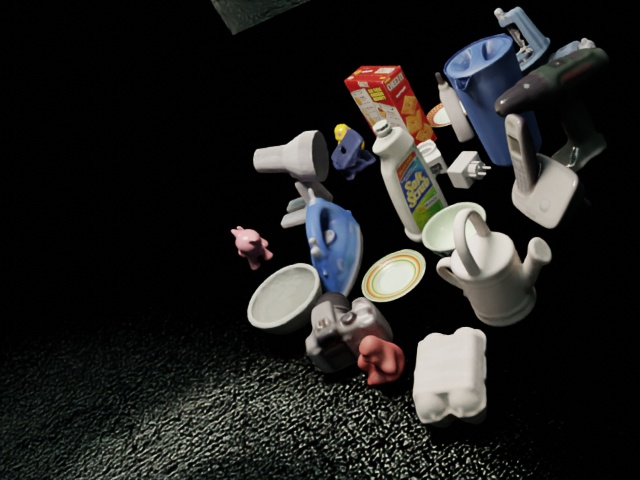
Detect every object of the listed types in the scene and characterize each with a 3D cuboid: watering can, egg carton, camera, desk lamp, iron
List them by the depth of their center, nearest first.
[{"bbox_3d":[0.191,0.197,0.828,0.107,0.070,0.150,-17,36,27],"label":"egg carton"},{"bbox_3d":[0.257,0.032,0.867,0.172,0.194,0.101,-22,34,21],"label":"watering can"},{"bbox_3d":[0.038,0.141,1.019,0.143,0.101,0.136,-28,32,12],"label":"camera"},{"bbox_3d":[0.011,0.004,1.192,0.118,0.142,0.258,-25,33,17],"label":"iron"},{"bbox_3d":[-0.051,-0.150,1.392,0.202,0.214,0.118,-16,36,29],"label":"desk lamp"}]

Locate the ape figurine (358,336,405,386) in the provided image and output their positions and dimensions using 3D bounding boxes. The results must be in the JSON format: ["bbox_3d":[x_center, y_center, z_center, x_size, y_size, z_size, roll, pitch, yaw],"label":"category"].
[{"bbox_3d":[0.092,0.187,0.914,0.076,0.092,0.077,-41,32,-9],"label":"ape figurine"}]

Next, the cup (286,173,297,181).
[{"bbox_3d":[-0.047,-0.203,1.574,0.091,0.095,0.118,-13,38,33],"label":"cup"}]

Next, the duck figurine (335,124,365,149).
[{"bbox_3d":[0.071,-0.281,1.576,0.077,0.086,0.104,-35,31,1],"label":"duck figurine"}]

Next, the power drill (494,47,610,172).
[{"bbox_3d":[0.435,-0.229,1.035,0.230,0.209,0.075,-39,31,-7],"label":"power drill"}]

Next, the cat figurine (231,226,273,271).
[{"bbox_3d":[-0.173,0.006,1.390,0.067,0.118,0.127,-36,31,-1],"label":"cat figurine"}]

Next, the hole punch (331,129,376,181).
[{"bbox_3d":[0.077,-0.222,1.486,0.101,0.091,0.108,-35,31,1],"label":"hole punch"}]

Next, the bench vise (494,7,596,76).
[{"bbox_3d":[0.480,-0.425,1.248,0.206,0.220,0.121,-14,37,31],"label":"bench vise"}]

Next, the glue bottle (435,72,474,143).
[{"bbox_3d":[0.301,-0.309,1.308,0.037,0.173,0.078,-24,33,19],"label":"glue bottle"}]

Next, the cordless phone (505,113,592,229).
[{"bbox_3d":[0.370,-0.120,0.972,0.094,0.185,0.147,-36,31,0],"label":"cordless phone"}]

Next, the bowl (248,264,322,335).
[{"bbox_3d":[-0.058,0.131,1.151,0.167,0.075,0.167,-25,33,17],"label":"bowl"}]
